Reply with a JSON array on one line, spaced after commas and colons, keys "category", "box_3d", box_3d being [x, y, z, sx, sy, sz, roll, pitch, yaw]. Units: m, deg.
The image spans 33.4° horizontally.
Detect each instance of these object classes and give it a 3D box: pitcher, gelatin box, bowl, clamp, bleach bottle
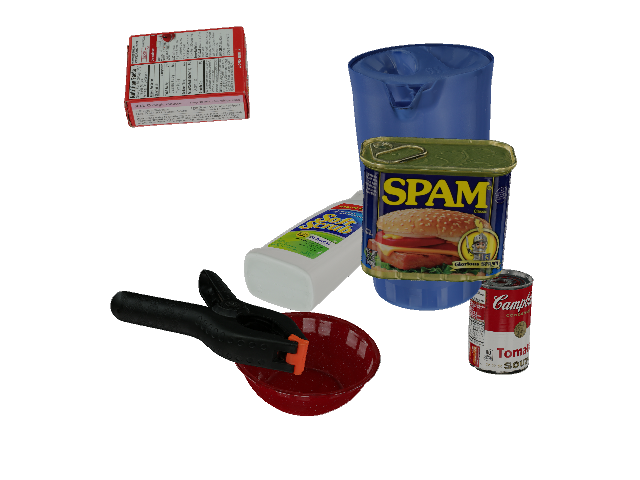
[{"category": "pitcher", "box_3d": [0.103, -0.065, 1.030, 0.149, 0.243, 0.145, -16, 26, -25]}, {"category": "gelatin box", "box_3d": [-0.098, -0.120, 0.784, 0.089, 0.073, 0.030, -5, -39, 0]}, {"category": "bowl", "box_3d": [-0.016, 0.143, 1.169, 0.162, 0.055, 0.162, 3, 28, -2]}, {"category": "clamp", "box_3d": [-0.076, 0.065, 0.894, 0.172, 0.039, 0.120, 20, 27, 24]}, {"category": "bleach bottle", "box_3d": [0.017, -0.005, 1.323, 0.103, 0.068, 0.250, 17, 36, 28]}]

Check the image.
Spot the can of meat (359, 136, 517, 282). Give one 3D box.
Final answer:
[{"category": "can of meat", "box_3d": [0.076, -0.021, 0.717, 0.102, 0.084, 0.057, 2, 24, 4]}]

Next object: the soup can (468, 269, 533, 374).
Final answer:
[{"category": "soup can", "box_3d": [0.199, 0.090, 1.183, 0.068, 0.102, 0.068, 0, 15, 0]}]
